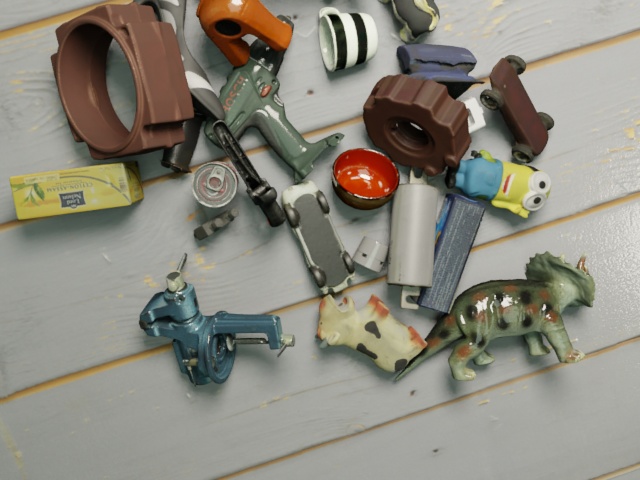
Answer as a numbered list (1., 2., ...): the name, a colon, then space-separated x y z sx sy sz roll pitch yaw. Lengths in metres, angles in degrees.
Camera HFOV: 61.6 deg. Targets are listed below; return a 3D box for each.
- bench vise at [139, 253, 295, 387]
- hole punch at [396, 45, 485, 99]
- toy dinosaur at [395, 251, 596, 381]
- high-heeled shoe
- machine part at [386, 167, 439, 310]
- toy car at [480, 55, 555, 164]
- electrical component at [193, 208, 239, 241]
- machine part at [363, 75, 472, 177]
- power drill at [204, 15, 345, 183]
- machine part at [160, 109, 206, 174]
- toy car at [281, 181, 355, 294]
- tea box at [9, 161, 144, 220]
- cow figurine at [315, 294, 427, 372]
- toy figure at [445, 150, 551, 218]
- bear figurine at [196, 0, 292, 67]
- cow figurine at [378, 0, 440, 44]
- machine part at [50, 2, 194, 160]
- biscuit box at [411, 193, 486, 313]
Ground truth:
1. bench vise: -0.162 0.144 0.884 0.241 0.129 0.223 -1 108 12
2. hole punch: 0.183 -0.278 0.863 0.142 0.116 0.092 3 92 -6
3. toy dinosaur: 0.319 0.131 0.951 0.405 0.131 0.192 -11 88 0
4. high-heeled shoe: -0.194 -0.309 0.826 0.145 0.086 0.248 -44 95 -10
5. machine part: 0.155 -0.006 0.904 0.079 0.079 0.243 7 85 -7
6. toy car: 0.324 -0.213 0.887 0.202 0.053 0.089 40 81 -36
7. electrical component: -0.174 -0.026 0.891 0.063 0.094 0.021 -38 100 -37
8. machine part: 0.149 -0.176 0.841 0.179 0.179 0.056 38 70 -11
9. power drill: -0.059 -0.210 0.864 0.207 0.086 0.232 41 95 -15
10. machine part: -0.225 -0.178 0.869 0.084 0.039 0.138 8 88 -16
11. toy car: -0.002 -0.003 0.919 0.073 0.056 0.201 -25 103 -8
12. tea box: -0.376 -0.080 0.843 0.170 0.098 0.068 -9 100 -3
13. cow figurine: 0.077 0.163 0.944 0.195 0.085 0.127 39 91 -14
14. toy figure: 0.307 -0.103 0.922 0.180 0.089 0.082 12 130 2
15. bear figurine: -0.117 -0.375 0.776 0.120 0.131 0.196 -10 70 30
16. cow figurine: 0.128 -0.397 0.842 0.068 0.098 0.167 -33 102 7
17. machine part: -0.291 -0.223 0.780 0.201 0.087 0.201 -2 105 35
18. biscuit box: 0.224 0.022 0.944 0.063 0.059 0.202 17 98 -8
